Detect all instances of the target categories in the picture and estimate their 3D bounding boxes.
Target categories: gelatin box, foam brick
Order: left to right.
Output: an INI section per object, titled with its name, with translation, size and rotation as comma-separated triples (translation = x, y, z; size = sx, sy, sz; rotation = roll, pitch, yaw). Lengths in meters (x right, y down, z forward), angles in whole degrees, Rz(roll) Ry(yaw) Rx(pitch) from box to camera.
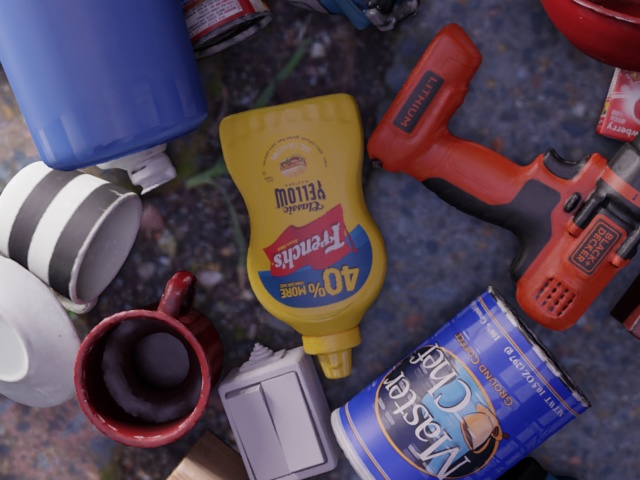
[foam brick]
translation = 0.233, 0.048, 0.703
size = 0.051, 0.078, 0.053
rotation = 35, 98, 3
[gelatin box]
translation = 0.239, -0.093, 0.712
size = 0.089, 0.030, 0.073
rotation = 17, 98, 4

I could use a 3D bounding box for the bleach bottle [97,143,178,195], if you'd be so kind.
[bleach bottle]
translation = -0.161, -0.153, 0.733
size = 0.102, 0.068, 0.251
rotation = -27, 95, 5

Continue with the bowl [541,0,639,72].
[bowl]
translation = 0.203, -0.152, 0.669
size = 0.162, 0.162, 0.055
rotation = 9, 132, 5

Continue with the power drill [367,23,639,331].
[power drill]
translation = 0.140, -0.059, 0.694
size = 0.188, 0.057, 0.184
rotation = 37, 106, 9

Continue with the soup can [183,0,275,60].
[soup can]
translation = -0.083, -0.181, 0.717
size = 0.068, 0.068, 0.102
rotation = -26, 92, 8

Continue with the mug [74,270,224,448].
[mug]
translation = -0.110, 0.076, 0.739
size = 0.093, 0.081, 0.117
rotation = 17, 97, 4

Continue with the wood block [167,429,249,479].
[wood block]
translation = -0.034, 0.240, 0.744
size = 0.206, 0.090, 0.091
rotation = 39, 97, 1

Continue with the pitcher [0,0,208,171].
[pitcher]
translation = -0.141, -0.173, 0.640
size = 0.149, 0.144, 0.243
rotation = -9, 104, 32

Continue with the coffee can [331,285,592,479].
[coffee can]
translation = 0.093, 0.113, 0.711
size = 0.140, 0.102, 0.103
rotation = -40, 91, 8

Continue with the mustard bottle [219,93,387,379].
[mustard bottle]
translation = -0.005, 0.001, 0.733
size = 0.096, 0.058, 0.191
rotation = -10, 95, 6
